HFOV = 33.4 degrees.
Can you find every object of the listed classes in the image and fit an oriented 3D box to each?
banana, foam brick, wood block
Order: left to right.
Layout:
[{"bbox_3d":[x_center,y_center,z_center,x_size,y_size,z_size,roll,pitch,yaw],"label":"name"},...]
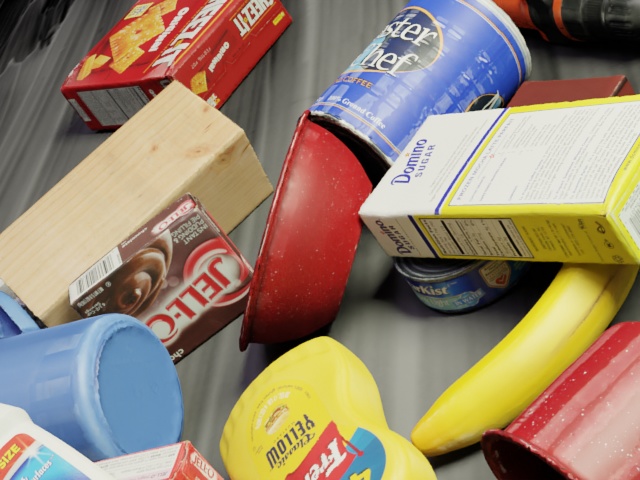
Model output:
[{"bbox_3d":[-0.149,-0.015,0.841,0.206,0.090,0.090,-44,58,-12],"label":"wood block"},{"bbox_3d":[0.123,0.042,0.575,0.197,0.037,0.070,-51,20,-24],"label":"banana"},{"bbox_3d":[0.157,-0.065,0.665,0.078,0.051,0.053,6,52,49],"label":"foam brick"}]

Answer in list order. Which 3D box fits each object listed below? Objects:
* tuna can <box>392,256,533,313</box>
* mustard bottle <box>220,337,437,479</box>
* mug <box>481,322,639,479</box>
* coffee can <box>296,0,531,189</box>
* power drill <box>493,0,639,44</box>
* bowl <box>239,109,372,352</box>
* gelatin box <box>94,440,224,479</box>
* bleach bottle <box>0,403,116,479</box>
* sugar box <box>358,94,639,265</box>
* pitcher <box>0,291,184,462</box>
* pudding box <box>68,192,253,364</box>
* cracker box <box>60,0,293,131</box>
[{"bbox_3d":[0.089,0.004,0.657,0.086,0.033,0.086,-26,33,18],"label":"tuna can"},{"bbox_3d":[0.010,0.133,0.540,0.096,0.058,0.192,-45,31,5],"label":"mustard bottle"},{"bbox_3d":[0.138,0.096,0.447,0.081,0.093,0.117,-41,62,-16],"label":"mug"},{"bbox_3d":[0.066,-0.098,0.750,0.140,0.102,0.103,-48,33,-18],"label":"coffee can"},{"bbox_3d":[0.232,-0.220,0.789,0.187,0.057,0.185,-43,31,-10],"label":"power drill"},{"bbox_3d":[-0.005,0.001,0.686,0.055,0.162,0.162,16,45,1],"label":"bowl"},{"bbox_3d":[-0.091,0.152,0.602,0.089,0.073,0.030,-19,34,28],"label":"gelatin box"},{"bbox_3d":[-0.139,0.157,0.533,0.251,0.068,0.102,30,49,25],"label":"bleach bottle"},{"bbox_3d":[0.114,-0.033,0.602,0.177,0.048,0.093,-1,45,50],"label":"sugar box"},{"bbox_3d":[-0.219,0.117,0.716,0.243,0.149,0.145,-17,35,24],"label":"pitcher"},{"bbox_3d":[-0.108,0.035,0.760,0.113,0.090,0.039,-36,29,2],"label":"pudding box"},{"bbox_3d":[-0.158,-0.198,1.138,0.214,0.072,0.164,3,49,46],"label":"cracker box"}]
